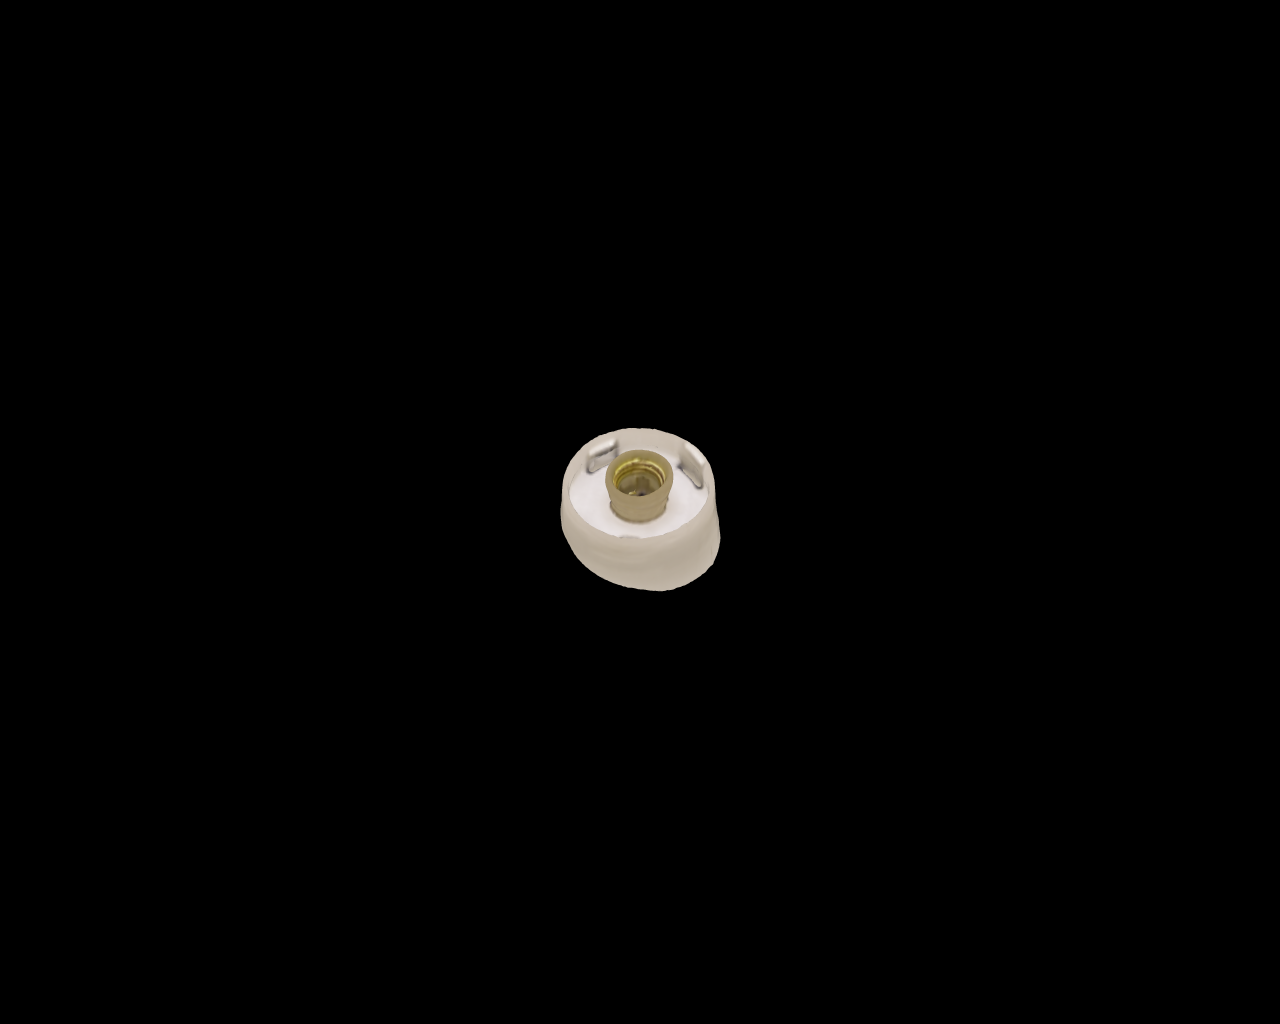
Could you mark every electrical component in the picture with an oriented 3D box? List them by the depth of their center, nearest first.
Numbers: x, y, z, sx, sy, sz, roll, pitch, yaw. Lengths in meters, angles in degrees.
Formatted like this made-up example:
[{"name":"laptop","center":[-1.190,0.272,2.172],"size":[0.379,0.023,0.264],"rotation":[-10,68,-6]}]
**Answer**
[{"name":"electrical component","center":[0.001,-0.003,0.650],"size":[0.099,0.099,0.064],"rotation":[0,-41,0]}]
